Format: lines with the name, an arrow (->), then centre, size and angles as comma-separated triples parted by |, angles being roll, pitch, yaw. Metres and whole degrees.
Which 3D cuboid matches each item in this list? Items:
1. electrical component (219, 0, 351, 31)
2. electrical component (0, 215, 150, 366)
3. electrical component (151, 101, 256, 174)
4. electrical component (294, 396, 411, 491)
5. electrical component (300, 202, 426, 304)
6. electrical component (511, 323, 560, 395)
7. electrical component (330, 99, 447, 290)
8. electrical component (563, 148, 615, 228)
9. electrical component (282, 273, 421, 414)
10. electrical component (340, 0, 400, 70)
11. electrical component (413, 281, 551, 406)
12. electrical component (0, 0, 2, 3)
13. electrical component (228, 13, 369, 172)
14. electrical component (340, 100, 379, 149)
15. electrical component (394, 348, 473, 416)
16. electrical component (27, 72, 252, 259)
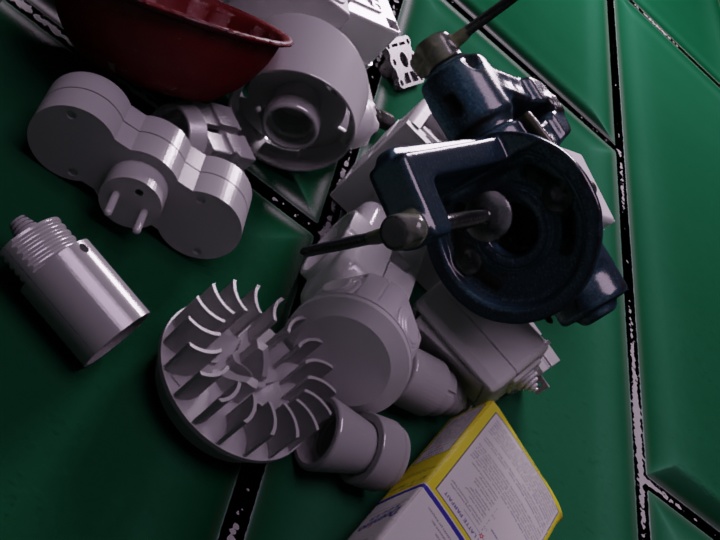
electrical component -> -0.065, -0.189, 0.797 | 0.100, 0.099, 0.048 | 34, 24, -22
electrical component -> -0.151, 0.005, 0.556 | 0.081, 0.043, 0.043 | 49, 34, 0
electrical component -> -0.106, -0.082, 0.693 | 0.055, 0.048, 0.066 | 6, 52, -56
electrical component -> -0.004, 0.102, 0.628 | 0.055, 0.045, 0.045 | 25, 40, -33
electrical component -> 0.000, 0.000, 0.725 | 0.059, 0.054, 0.095 | 41, 34, -13
electrical component -> 0.114, 0.065, 0.801 | 0.066, 0.048, 0.055 | 56, 26, 9
electrical component -> 0.067, -0.043, 0.811 | 0.150, 0.089, 0.061 | 44, 34, -8
electrical component -> 0.177, -0.069, 0.988 | 0.061, 0.062, 0.096 | 11, 49, -43
electrical component -> -0.004, 0.044, 0.656 | 0.080, 0.080, 0.051 | 46, 28, -5
electrical component -> -0.033, -0.237, 0.917 | 0.109, 0.056, 0.108 | 12, 48, -42
electrical component -> 0.081, 0.052, 0.736 | 0.061, 0.061, 0.096 | -38, 75, -13
electrical component -> -0.239, -0.183, 0.623 | 0.061, 0.062, 0.096 | 46, 34, -5
electrical component -> -0.044, -0.120, 0.754 | 0.099, 0.099, 0.064 | 33, 43, -23
electrical component -> -0.019, -0.115, 0.826 | 0.062, 0.043, 0.043 | -4, 60, -49
electrical component -> 0.045, 0.077, 0.712 | 0.078, 0.040, 0.040 | 30, 38, -35
electrical component -> -0.130, -0.049, 0.626 | 0.138, 0.052, 0.073 | 34, 37, -21
